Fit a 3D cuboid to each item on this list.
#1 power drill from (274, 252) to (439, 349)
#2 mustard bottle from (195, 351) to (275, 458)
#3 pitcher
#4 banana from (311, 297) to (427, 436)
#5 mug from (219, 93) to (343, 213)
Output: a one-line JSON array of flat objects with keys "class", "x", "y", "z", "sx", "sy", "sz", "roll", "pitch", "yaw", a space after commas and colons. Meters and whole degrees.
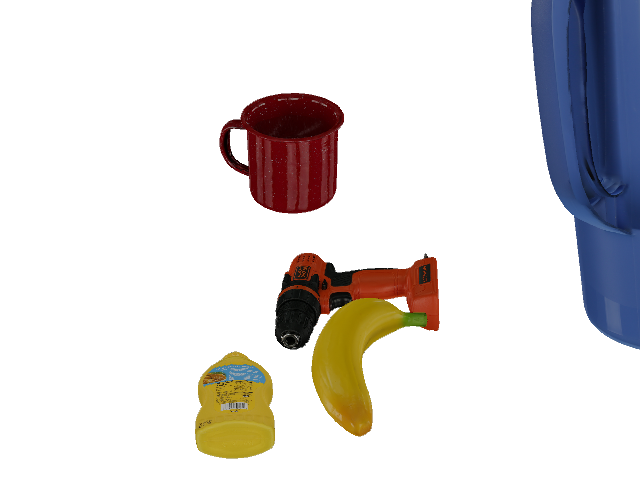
[{"class": "power drill", "x": 0.043, "y": 0.068, "z": 1.236, "sx": 0.188, "sy": 0.057, "sz": 0.184, "roll": 0, "pitch": 28, "yaw": 6}, {"class": "mustard bottle", "x": -0.108, "y": 0.198, "z": 1.360, "sx": 0.096, "sy": 0.058, "sz": 0.191, "roll": -4, "pitch": 26, "yaw": -3}, {"class": "pitcher", "x": 0.183, "y": -0.062, "z": 0.563, "sx": 0.149, "sy": 0.243, "sz": 0.145, "roll": -6, "pitch": 22, "yaw": 6}, {"class": "banana", "x": 0.029, "y": 0.085, "z": 0.811, "sx": 0.070, "sy": 0.037, "sz": 0.197, "roll": 7, "pitch": 23, "yaw": 17}, {"class": "mug", "x": -0.037, "y": -0.080, "z": 0.979, "sx": 0.117, "sy": 0.081, "sz": 0.093, "roll": 8, "pitch": 35, "yaw": 11}]
